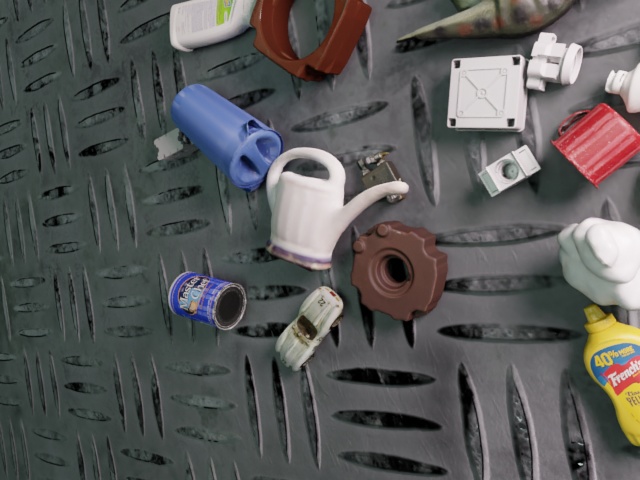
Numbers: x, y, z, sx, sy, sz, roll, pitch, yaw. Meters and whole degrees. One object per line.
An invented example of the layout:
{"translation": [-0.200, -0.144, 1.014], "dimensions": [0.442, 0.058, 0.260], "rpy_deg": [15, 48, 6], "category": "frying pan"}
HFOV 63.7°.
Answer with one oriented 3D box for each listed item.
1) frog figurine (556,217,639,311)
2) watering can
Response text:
{"translation": [0.376, 0.033, 0.676], "dimensions": [0.121, 0.160, 0.139], "rpy_deg": [-46, 70, 30], "category": "frog figurine"}
{"translation": [0.003, -0.047, 0.937], "dimensions": [0.350, 0.104, 0.222], "rpy_deg": [23, 107, 46], "category": "watering can"}
